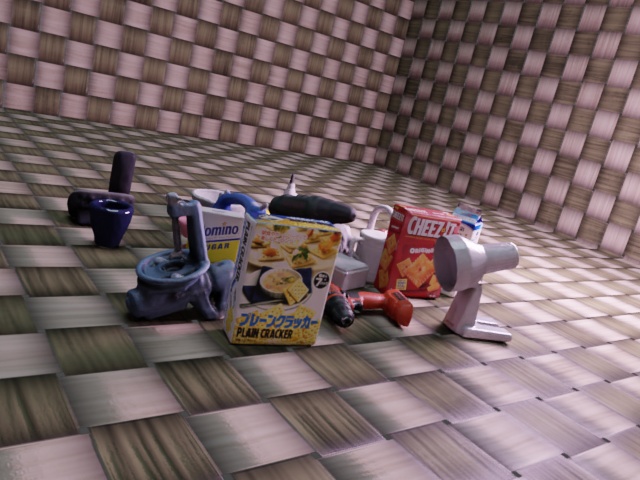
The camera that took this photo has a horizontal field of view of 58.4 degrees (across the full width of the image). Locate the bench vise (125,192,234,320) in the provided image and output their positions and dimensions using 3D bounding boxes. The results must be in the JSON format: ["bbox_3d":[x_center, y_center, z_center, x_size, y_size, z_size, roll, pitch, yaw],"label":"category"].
[{"bbox_3d":[-0.221,0.025,0.986,0.121,0.220,0.208,23,17,31],"label":"bench vise"}]

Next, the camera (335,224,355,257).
[{"bbox_3d":[0.014,0.005,1.517,0.143,0.101,0.137,17,15,11],"label":"camera"}]

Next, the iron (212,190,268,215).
[{"bbox_3d":[-0.218,-0.060,1.467,0.119,0.141,0.257,-2,21,-46],"label":"iron"}]

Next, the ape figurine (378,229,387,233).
[{"bbox_3d":[0.174,0.012,1.660,0.078,0.092,0.076,5,17,-29],"label":"ape figurine"}]

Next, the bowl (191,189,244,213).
[{"bbox_3d":[-0.292,-0.091,1.650,0.167,0.075,0.167,13,14,-3],"label":"bowl"}]

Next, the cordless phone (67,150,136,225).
[{"bbox_3d":[-0.515,-0.129,1.366,0.148,0.185,0.093,2,18,-37],"label":"cordless phone"}]

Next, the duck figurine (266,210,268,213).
[{"bbox_3d":[-0.155,-0.041,1.566,0.105,0.086,0.077,10,15,-15],"label":"duck figurine"}]

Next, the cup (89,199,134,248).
[{"bbox_3d":[-0.455,-0.036,1.251,0.091,0.095,0.118,13,14,-2],"label":"cup"}]

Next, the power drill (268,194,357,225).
[{"bbox_3d":[-0.030,-0.006,1.304,0.228,0.208,0.076,23,17,32],"label":"power drill"}]

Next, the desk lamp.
[{"bbox_3d":[0.333,0.098,1.241,0.204,0.213,0.117,9,15,-17],"label":"desk lamp"}]

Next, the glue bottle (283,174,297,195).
[{"bbox_3d":[-0.097,-0.116,1.726,0.037,0.173,0.078,21,16,27],"label":"glue bottle"}]

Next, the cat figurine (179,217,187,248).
[{"bbox_3d":[-0.273,-0.021,1.318,0.128,0.118,0.067,6,16,-26],"label":"cat figurine"}]

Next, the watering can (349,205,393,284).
[{"bbox_3d":[0.151,0.005,1.459,0.100,0.194,0.173,23,17,31],"label":"watering can"}]

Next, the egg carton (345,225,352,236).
[{"bbox_3d":[0.026,-0.014,1.664,0.107,0.069,0.151,18,15,15],"label":"egg carton"}]
